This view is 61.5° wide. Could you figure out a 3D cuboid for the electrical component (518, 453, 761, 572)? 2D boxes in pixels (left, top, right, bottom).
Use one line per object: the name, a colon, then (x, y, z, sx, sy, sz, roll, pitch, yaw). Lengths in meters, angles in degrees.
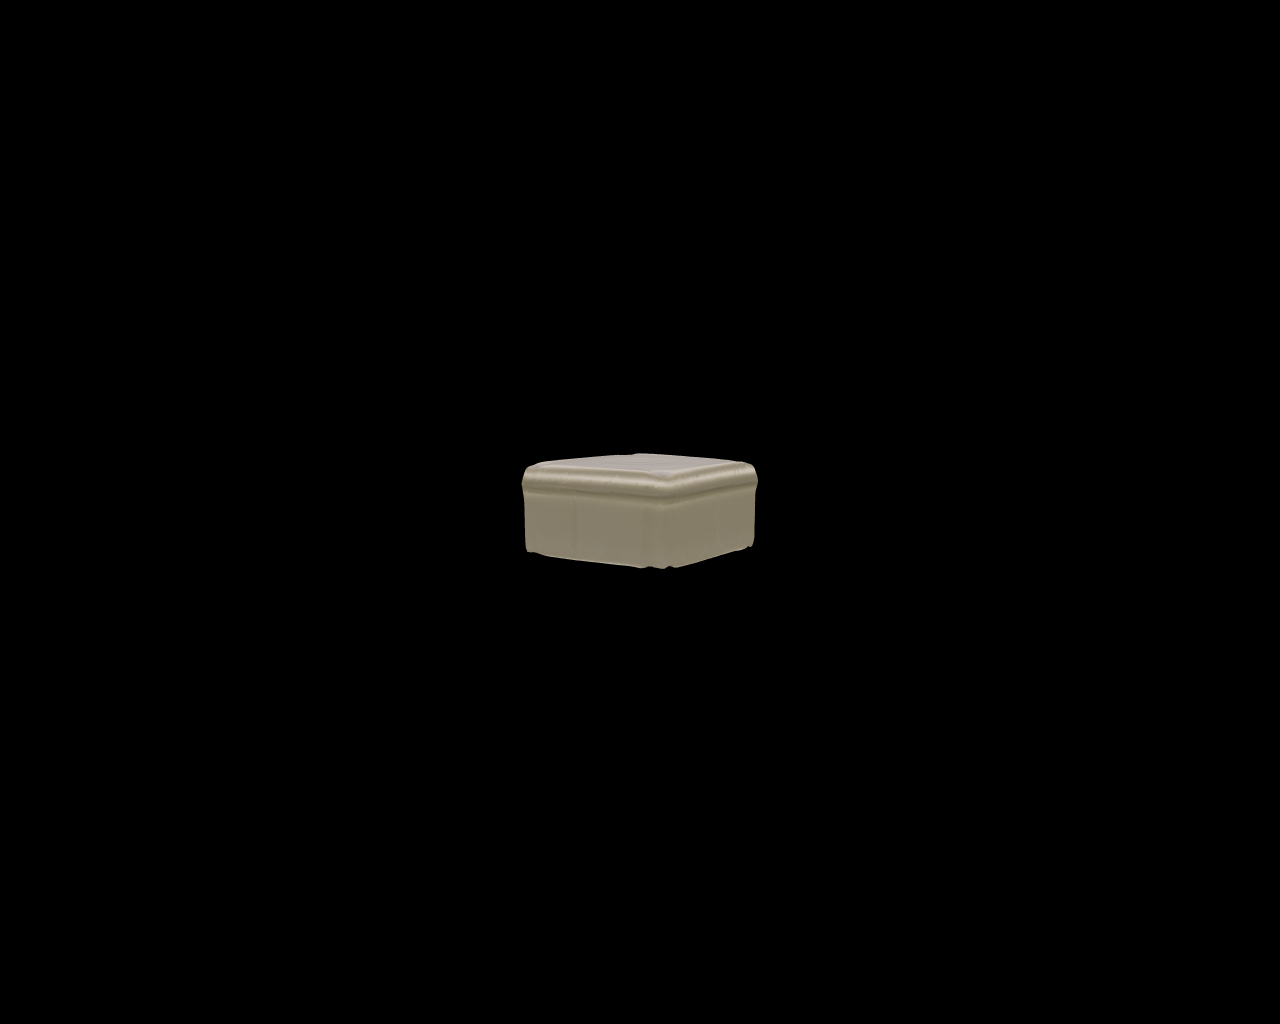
electrical component: (0.001, -0.003, 0.650, 0.109, 0.056, 0.109, 6, 10, 36)
